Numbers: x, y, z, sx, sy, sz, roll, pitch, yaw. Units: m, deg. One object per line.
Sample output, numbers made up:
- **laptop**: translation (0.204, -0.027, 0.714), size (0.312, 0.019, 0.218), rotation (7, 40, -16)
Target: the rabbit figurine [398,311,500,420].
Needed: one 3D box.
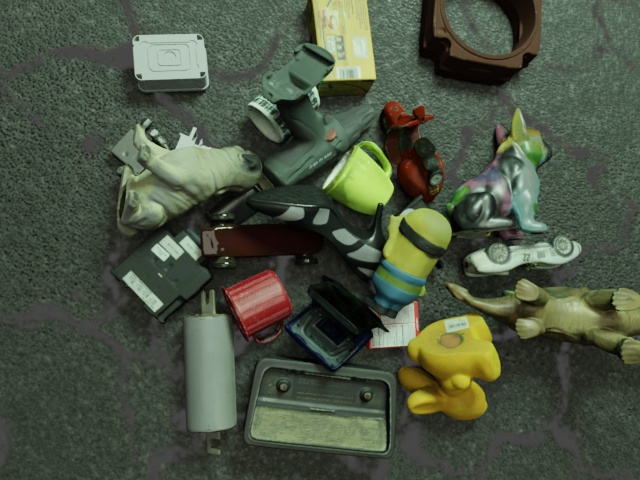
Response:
- **rabbit figurine**: translation (0.209, 0.222, 0.846), size (0.162, 0.122, 0.173), rotation (-20, 119, 3)

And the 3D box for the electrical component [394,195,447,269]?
- **electrical component**: translation (0.179, -0.012, 0.897), size (0.048, 0.075, 0.119), rotation (-41, 86, -11)

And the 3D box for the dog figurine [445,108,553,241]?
- **dog figurine**: translation (0.304, -0.111, 0.917), size (0.192, 0.108, 0.219), rotation (3, 78, -6)

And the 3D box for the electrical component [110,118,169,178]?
- **electrical component**: translation (-0.287, -0.139, 0.855), size (0.078, 0.045, 0.102), rotation (45, 78, -2)

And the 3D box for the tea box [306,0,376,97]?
- **tea box**: translation (0.034, -0.339, 0.921), size (0.098, 0.068, 0.169), rotation (-3, 82, -10)

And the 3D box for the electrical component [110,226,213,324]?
- **electrical component**: translation (-0.232, 0.046, 0.832), size (0.134, 0.058, 0.115), rotation (-42, 92, -12)

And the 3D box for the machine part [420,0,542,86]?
- **machine part**: translation (0.288, -0.391, 0.961), size (0.201, 0.087, 0.201), rotation (7, 80, -8)

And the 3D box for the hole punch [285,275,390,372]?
- **hole punch**: translation (0.022, 0.129, 0.832), size (0.142, 0.115, 0.092), rotation (37, 108, 21)

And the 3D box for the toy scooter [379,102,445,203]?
- **toy scooter**: translation (0.158, -0.153, 0.882), size (0.075, 0.135, 0.184), rotation (-23, 88, -13)

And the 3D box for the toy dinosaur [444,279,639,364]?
- **toy dinosaur**: translation (0.426, 0.121, 0.850), size (0.472, 0.198, 0.105), rotation (12, 90, 3)

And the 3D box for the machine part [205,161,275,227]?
- **machine part**: translation (-0.127, -0.066, 0.876), size (0.139, 0.039, 0.084), rotation (-45, 99, -14)

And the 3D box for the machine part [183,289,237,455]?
- **machine part**: translation (-0.167, 0.197, 0.813), size (0.079, 0.079, 0.243), rotation (-3, 84, -9)

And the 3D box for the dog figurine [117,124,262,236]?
- **dog figurine**: translation (-0.193, -0.071, 0.807), size (0.190, 0.172, 0.121), rotation (12, 36, -30)

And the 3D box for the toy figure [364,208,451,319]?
- **toy figure**: translation (0.137, 0.037, 0.826), size (0.089, 0.082, 0.180), rotation (30, 100, 36)

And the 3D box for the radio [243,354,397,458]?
- **radio**: translation (0.002, 0.253, 0.832), size (0.230, 0.073, 0.131), rotation (8, 81, -8)

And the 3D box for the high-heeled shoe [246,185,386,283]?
- **high-heeled shoe**: translation (-0.002, -0.003, 0.843), size (0.249, 0.086, 0.145), rotation (5, 115, -17)

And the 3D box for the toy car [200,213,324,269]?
- **toy car**: translation (-0.089, 0.001, 0.849), size (0.202, 0.053, 0.089), rotation (-4, 89, -23)

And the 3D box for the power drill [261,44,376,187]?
- **power drill**: translation (-0.005, -0.197, 0.833), size (0.232, 0.207, 0.086), rotation (-42, 67, -14)

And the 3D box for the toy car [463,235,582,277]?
- **toy car**: translation (0.345, 0.030, 0.918), size (0.202, 0.073, 0.056), rotation (-5, 80, -10)
